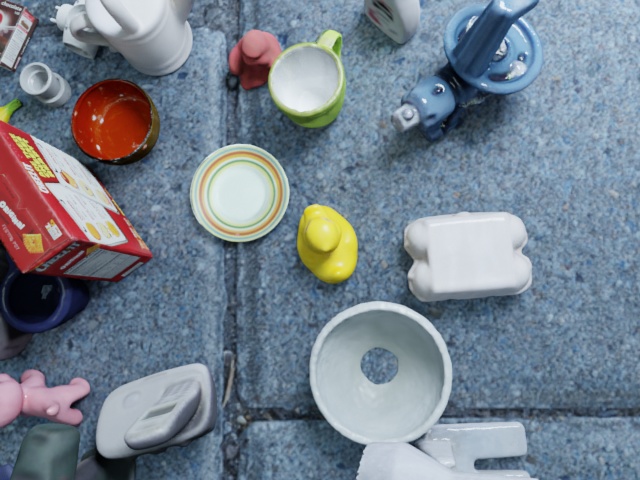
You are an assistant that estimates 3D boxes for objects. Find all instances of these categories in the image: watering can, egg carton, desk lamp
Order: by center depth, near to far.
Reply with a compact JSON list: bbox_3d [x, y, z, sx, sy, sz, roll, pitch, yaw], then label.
[{"bbox_3d":[0.141,0.262,0.607,0.203,0.213,0.118,-5,83,5],"label":"desk lamp"},{"bbox_3d":[0.180,0.019,0.702,0.150,0.069,0.107,-6,83,4],"label":"egg carton"},{"bbox_3d":[-0.229,-0.293,0.709,0.173,0.194,0.101,-41,82,0],"label":"watering can"}]

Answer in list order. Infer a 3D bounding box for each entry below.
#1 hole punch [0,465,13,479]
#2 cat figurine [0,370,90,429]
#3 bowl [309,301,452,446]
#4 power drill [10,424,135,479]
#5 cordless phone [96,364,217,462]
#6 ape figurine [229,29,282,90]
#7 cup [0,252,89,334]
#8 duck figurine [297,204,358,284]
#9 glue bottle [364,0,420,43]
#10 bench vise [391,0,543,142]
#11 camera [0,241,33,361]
[{"bbox_3d":[-0.423,0.350,0.708,0.108,0.091,0.101,-32,82,1],"label":"hole punch"},{"bbox_3d":[-0.372,0.202,0.706,0.127,0.118,0.067,6,84,6],"label":"cat figurine"},{"bbox_3d":[0.073,0.158,0.694,0.167,0.075,0.167,-1,84,5],"label":"bowl"},{"bbox_3d":[-0.287,0.316,0.641,0.075,0.208,0.230,2,84,6],"label":"power drill"},{"bbox_3d":[-0.203,0.207,0.657,0.147,0.185,0.094,-20,82,3],"label":"cordless phone"},{"bbox_3d":[-0.081,-0.241,0.742,0.077,0.092,0.076,23,86,7],"label":"ape figurine"},{"bbox_3d":[-0.347,0.061,0.731,0.091,0.095,0.117,-35,82,1],"label":"cup"},{"bbox_3d":[0.007,0.003,0.711,0.077,0.086,0.104,-20,82,3],"label":"duck figurine"},{"bbox_3d":[0.087,-0.305,0.693,0.078,0.173,0.037,40,89,8],"label":"glue bottle"},{"bbox_3d":[0.180,-0.196,0.650,0.121,0.220,0.207,34,88,8],"label":"bench vise"},{"bbox_3d":[-0.437,0.067,0.735,0.143,0.101,0.137,34,88,8],"label":"camera"}]
